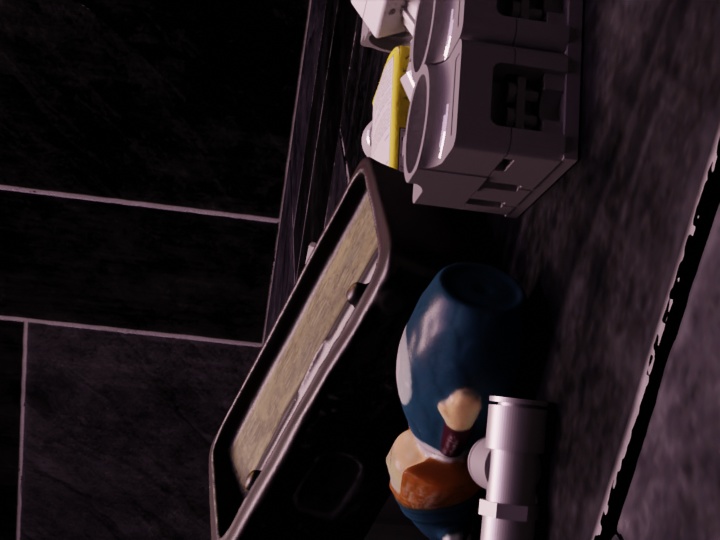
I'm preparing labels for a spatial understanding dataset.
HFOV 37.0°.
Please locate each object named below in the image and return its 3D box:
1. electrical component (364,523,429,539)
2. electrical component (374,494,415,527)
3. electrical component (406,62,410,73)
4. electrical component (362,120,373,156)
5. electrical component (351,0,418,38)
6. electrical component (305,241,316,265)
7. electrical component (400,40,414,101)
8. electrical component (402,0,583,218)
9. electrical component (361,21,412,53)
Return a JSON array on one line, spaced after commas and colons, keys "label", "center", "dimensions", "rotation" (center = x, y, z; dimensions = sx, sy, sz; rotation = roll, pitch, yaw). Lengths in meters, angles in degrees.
[{"label": "electrical component", "center": [0.018, 0.195, 0.602], "dimensions": [0.075, 0.047, 0.083], "rotation": [-131, 48, -80]}, {"label": "electrical component", "center": [0.002, 0.193, 0.696], "dimensions": [0.108, 0.056, 0.108], "rotation": [-129, 46, -80]}, {"label": "electrical component", "center": [0.056, -0.146, 0.634], "dimensions": [0.077, 0.043, 0.079], "rotation": [112, 163, -64]}, {"label": "electrical component", "center": [0.025, -0.105, 0.847], "dimensions": [0.078, 0.040, 0.040], "rotation": [176, 100, -82]}, {"label": "electrical component", "center": [0.043, -0.177, 0.715], "dimensions": [0.076, 0.066, 0.047], "rotation": [59, 154, 26]}, {"label": "electrical component", "center": [0.000, 0.000, 0.841], "dimensions": [0.042, 0.081, 0.063], "rotation": [105, -169, -48]}, {"label": "electrical component", "center": [0.047, -0.093, 0.586], "dimensions": [0.077, 0.043, 0.079], "rotation": [146, 100, -80]}, {"label": "electrical component", "center": [0.060, -0.111, 0.504], "dimensions": [0.089, 0.062, 0.150], "rotation": [123, 152, -74]}, {"label": "electrical component", "center": [0.032, -0.206, 0.845], "dimensions": [0.089, 0.050, 0.055], "rotation": [135, 141, -78]}]
